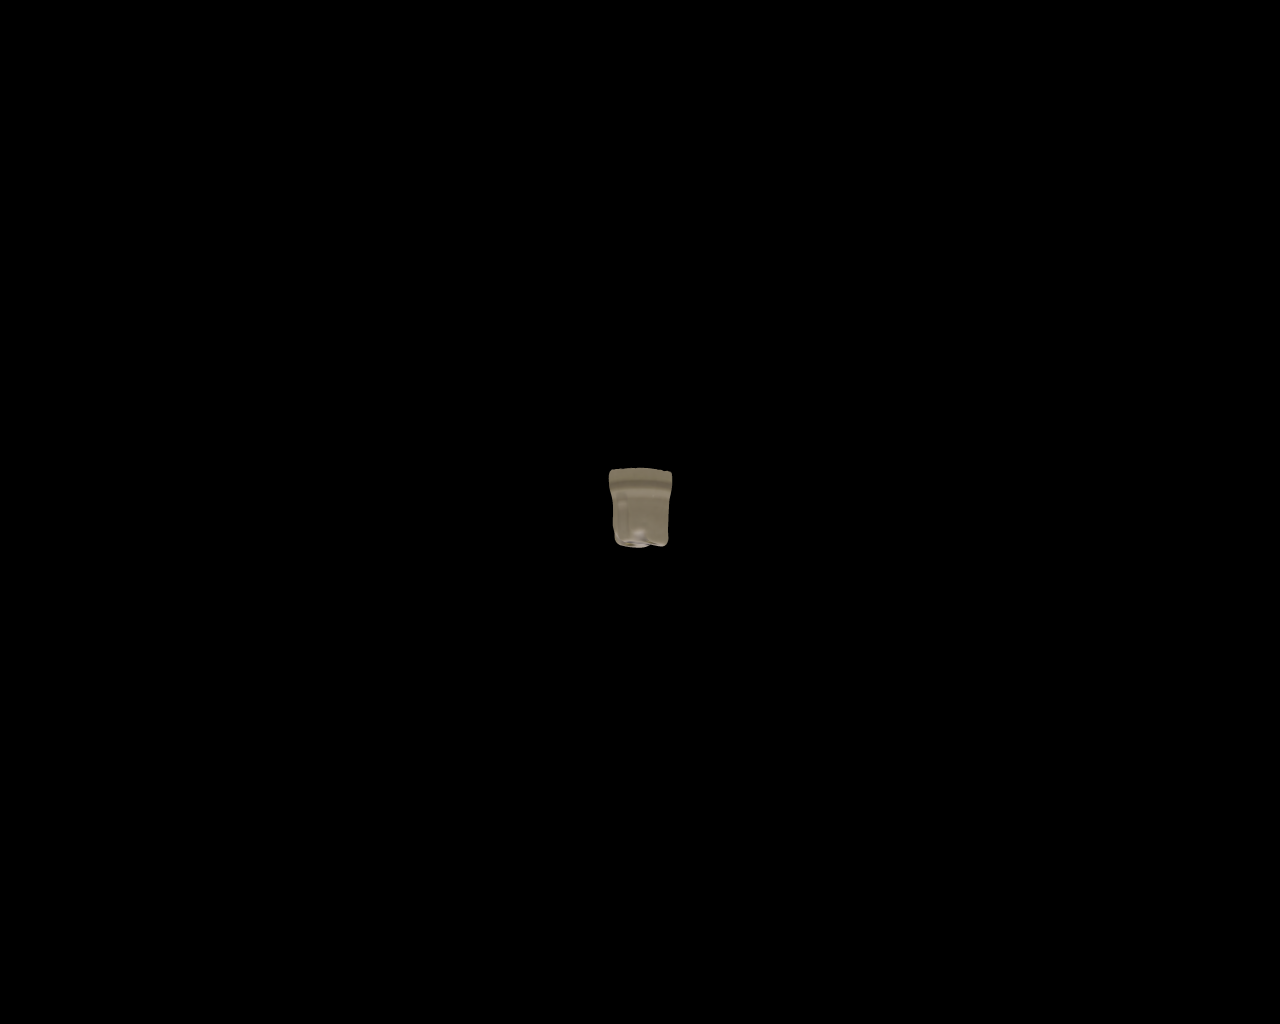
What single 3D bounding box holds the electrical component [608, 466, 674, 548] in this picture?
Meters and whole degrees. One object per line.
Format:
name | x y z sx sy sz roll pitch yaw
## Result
electrical component | 0.001 -0.003 0.650 0.040 0.046 0.040 0 -6 0
